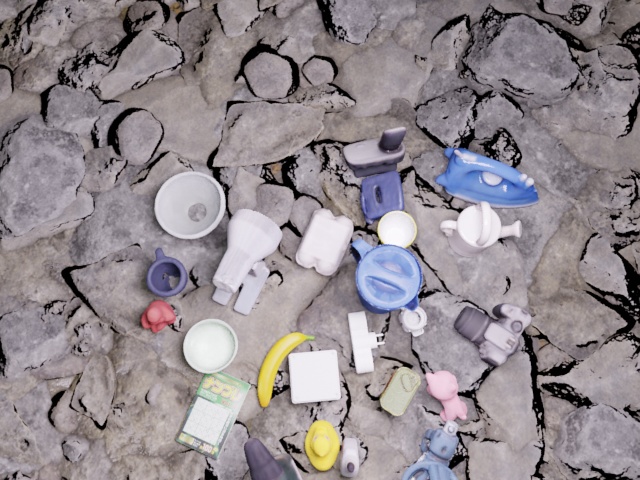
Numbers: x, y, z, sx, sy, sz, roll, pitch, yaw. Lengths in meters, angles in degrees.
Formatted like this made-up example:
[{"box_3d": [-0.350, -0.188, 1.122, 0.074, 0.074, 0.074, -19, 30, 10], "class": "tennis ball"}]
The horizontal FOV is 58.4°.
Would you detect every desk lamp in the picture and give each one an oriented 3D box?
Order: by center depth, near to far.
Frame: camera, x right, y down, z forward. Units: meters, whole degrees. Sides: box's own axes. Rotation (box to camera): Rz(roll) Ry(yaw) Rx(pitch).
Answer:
[{"box_3d": [-0.169, 0.052, 1.276, 0.118, 0.213, 0.203, 23, 79, 6], "class": "desk lamp"}]

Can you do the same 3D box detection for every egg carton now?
[{"box_3d": [0.012, 0.005, 1.358, 0.107, 0.069, 0.150, 21, 79, 5], "class": "egg carton"}]

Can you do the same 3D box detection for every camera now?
[{"box_3d": [0.385, 0.195, 1.296, 0.136, 0.101, 0.143, 33, 80, 8], "class": "camera"}]

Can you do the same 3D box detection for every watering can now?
[{"box_3d": [0.365, -0.030, 1.298, 0.173, 0.194, 0.101, -17, 78, -3], "class": "watering can"}]

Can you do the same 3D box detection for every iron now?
[{"box_3d": [0.413, -0.151, 1.351, 0.258, 0.141, 0.119, 18, 78, 5], "class": "iron"}]

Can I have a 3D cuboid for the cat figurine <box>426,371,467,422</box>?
[{"box_3d": [0.281, 0.339, 1.257, 0.067, 0.118, 0.128, -29, 79, -5], "class": "cat figurine"}]

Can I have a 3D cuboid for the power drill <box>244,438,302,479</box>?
[{"box_3d": [-0.086, 0.506, 1.178, 0.075, 0.208, 0.229, -28, 79, -5], "class": "power drill"}]

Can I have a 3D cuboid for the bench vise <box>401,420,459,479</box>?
[{"box_3d": [0.229, 0.477, 1.175, 0.121, 0.220, 0.207, 5, 78, 2], "class": "bench vise"}]

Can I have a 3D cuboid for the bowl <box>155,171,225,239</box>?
[{"box_3d": [-0.305, -0.076, 1.377, 0.167, 0.075, 0.167, 0, 78, 1], "class": "bowl"}]

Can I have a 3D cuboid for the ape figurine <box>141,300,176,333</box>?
[{"box_3d": [-0.374, 0.174, 1.314, 0.077, 0.092, 0.076, 5, 78, 2], "class": "ape figurine"}]

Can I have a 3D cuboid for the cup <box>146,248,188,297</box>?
[{"box_3d": [-0.351, 0.080, 1.333, 0.091, 0.095, 0.118, -21, 78, -4], "class": "cup"}]

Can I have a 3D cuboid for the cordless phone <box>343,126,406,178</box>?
[{"box_3d": [0.131, -0.223, 1.348, 0.147, 0.185, 0.094, -15, 78, -2], "class": "cordless phone"}]

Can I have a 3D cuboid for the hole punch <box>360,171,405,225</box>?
[{"box_3d": [0.147, -0.101, 1.369, 0.101, 0.091, 0.108, -8, 78, -1], "class": "hole punch"}]

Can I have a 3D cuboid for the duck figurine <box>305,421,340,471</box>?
[{"box_3d": [0.005, 0.452, 1.252, 0.077, 0.086, 0.104, -3, 78, 0], "class": "duck figurine"}]

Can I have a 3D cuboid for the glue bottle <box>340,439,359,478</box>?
[{"box_3d": [0.063, 0.466, 1.203, 0.037, 0.173, 0.078, 2, 78, 2], "class": "glue bottle"}]
